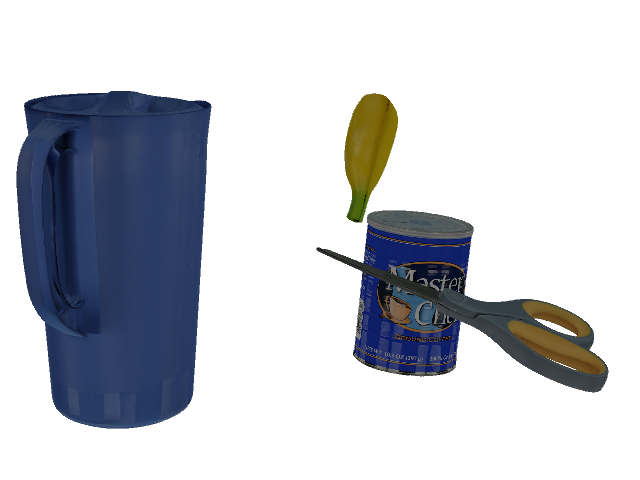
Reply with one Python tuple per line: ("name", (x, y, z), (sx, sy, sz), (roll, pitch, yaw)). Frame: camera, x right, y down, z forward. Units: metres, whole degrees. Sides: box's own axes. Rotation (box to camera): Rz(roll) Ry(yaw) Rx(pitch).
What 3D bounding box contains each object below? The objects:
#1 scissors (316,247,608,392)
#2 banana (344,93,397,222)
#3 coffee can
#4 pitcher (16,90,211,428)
("scissors", (0.102, 0.040, 0.716), (0.202, 0.016, 0.096), (29, 25, 17))
("banana", (0.038, -0.085, 0.868), (0.037, 0.070, 0.197), (24, 26, -4))
("coffee can", (0.089, 0.049, 1.037), (0.103, 0.140, 0.103), (5, 11, -1))
("pitcher", (-0.154, 0.013, 0.790), (0.149, 0.243, 0.145), (-4, 15, -23))
